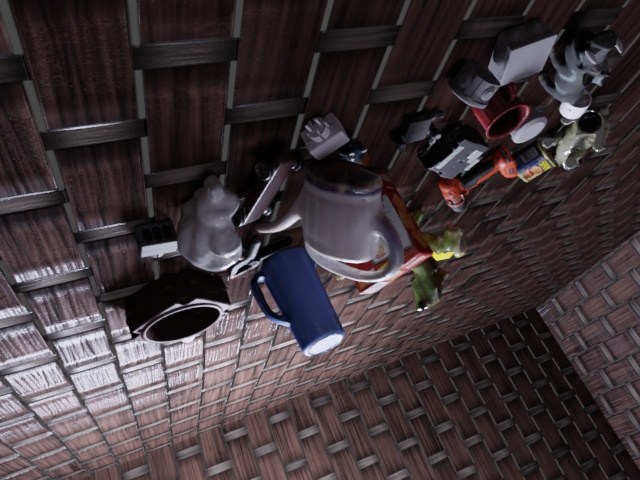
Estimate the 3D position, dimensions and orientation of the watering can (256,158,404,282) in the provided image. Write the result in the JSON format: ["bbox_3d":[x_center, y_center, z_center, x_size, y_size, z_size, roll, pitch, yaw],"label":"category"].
[{"bbox_3d":[0.003,-0.048,0.953,0.105,0.350,0.220,-29,130,-46],"label":"watering can"}]

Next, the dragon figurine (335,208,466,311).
[{"bbox_3d":[0.216,0.072,1.337,0.122,0.246,0.403,-2,145,-46],"label":"dragon figurine"}]

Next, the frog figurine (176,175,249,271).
[{"bbox_3d":[-0.190,-0.026,0.892,0.124,0.139,0.156,-27,154,-22],"label":"frog figurine"}]
